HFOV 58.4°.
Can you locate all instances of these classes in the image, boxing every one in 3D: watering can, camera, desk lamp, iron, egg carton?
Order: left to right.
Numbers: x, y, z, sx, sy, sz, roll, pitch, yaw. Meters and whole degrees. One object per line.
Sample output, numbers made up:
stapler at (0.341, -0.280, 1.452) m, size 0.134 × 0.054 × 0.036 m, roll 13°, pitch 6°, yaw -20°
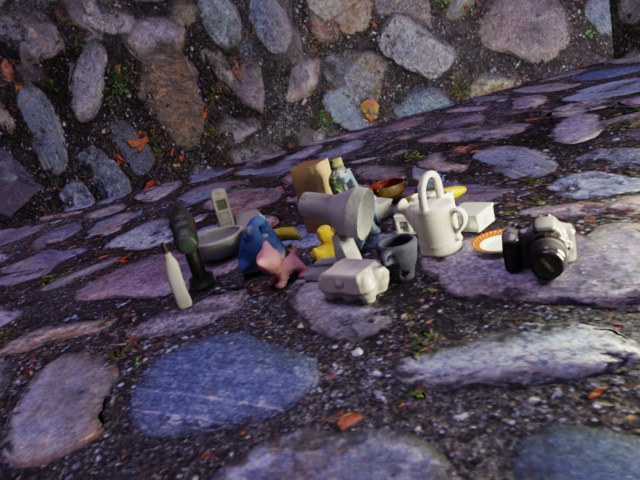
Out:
iron at (-0.165, -0.005, 1.585) m, size 0.118 × 0.141 × 0.258 m, roll -12°, pitch 19°, yaw 9°
desk lamp at (0.041, -0.018, 1.346) m, size 0.202 × 0.214 × 0.118 m, roll -5°, pitch 21°, yaw 28°
egg carton at (0.071, 0.088, 1.242) m, size 0.149 × 0.069 × 0.107 m, roll 0°, pitch 24°, yaw 39°
watering can at (0.259, -0.065, 1.342) m, size 0.172 × 0.194 × 0.101 m, roll -7°, pitch 20°, yaw 23°
camera at (0.427, 0.015, 1.123) m, size 0.142 × 0.101 × 0.137 m, roll -7°, pitch 20°, yaw 24°

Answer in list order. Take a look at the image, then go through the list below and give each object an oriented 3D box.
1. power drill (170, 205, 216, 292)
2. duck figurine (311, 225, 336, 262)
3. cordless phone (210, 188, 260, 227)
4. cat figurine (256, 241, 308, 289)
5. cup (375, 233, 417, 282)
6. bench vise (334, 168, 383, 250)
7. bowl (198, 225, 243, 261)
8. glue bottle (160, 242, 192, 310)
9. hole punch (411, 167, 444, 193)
power drill at (-0.349, 0.023, 1.542) m, size 0.076 × 0.209 × 0.229 m, roll -19°, pitch 19°, yaw -11°
duck figurine at (0.014, 0.005, 1.501) m, size 0.077 × 0.086 × 0.105 m, roll 5°, pitch 27°, yaw 46°
cordless phone at (-0.265, -0.085, 1.826) m, size 0.147 × 0.185 × 0.094 m, roll -17°, pitch 19°, yaw -6°
cat figurine at (-0.102, 0.053, 1.405) m, size 0.128 × 0.118 × 0.067 m, roll -25°, pitch 21°, yaw -28°
cup at (0.167, 0.049, 1.240) m, size 0.091 × 0.095 × 0.118 m, roll -2°, pitch 23°, yaw 34°
bench vise at (0.087, -0.098, 1.532) m, size 0.121 × 0.220 × 0.207 m, roll -11°, pitch 19°, yaw 12°
bowl at (-0.305, 0.018, 1.734) m, size 0.167 × 0.075 × 0.167 m, roll -14°, pitch 19°, yaw 5°
glue bottle at (-0.365, 0.085, 1.432) m, size 0.037 × 0.173 × 0.078 m, roll -19°, pitch 19°, yaw -12°
hole punch at (0.338, -0.189, 1.799) m, size 0.101 × 0.091 × 0.109 m, roll -10°, pitch 19°, yaw 14°
